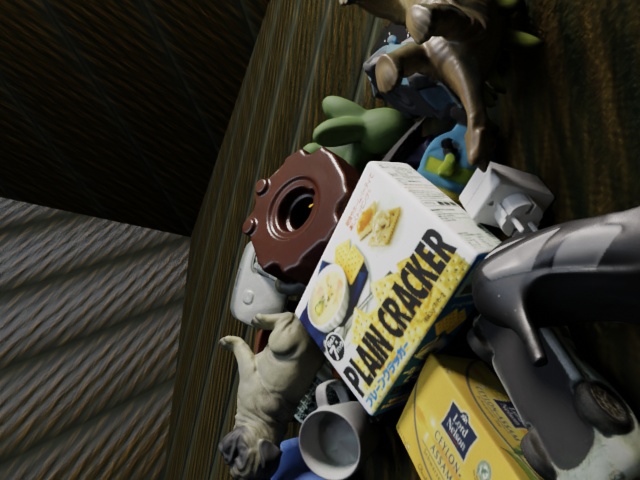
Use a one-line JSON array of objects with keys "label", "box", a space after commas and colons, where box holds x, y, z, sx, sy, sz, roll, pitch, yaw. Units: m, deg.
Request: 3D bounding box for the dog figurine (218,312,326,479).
[{"label": "dog figurine", "box": [-0.048, 0.203, 0.696, 0.172, 0.121, 0.191, -38, 44, 29]}]

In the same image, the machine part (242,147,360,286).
[{"label": "machine part", "box": [-0.019, -0.032, 0.682, 0.179, 0.056, 0.179, -20, 57, 34]}]

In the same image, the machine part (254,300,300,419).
[{"label": "machine part", "box": [-0.056, 0.220, 0.969, 0.201, 0.087, 0.201, 137, 142, -61]}]

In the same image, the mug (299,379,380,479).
[{"label": "mug", "box": [0.028, 0.229, 0.671, 0.081, 0.107, 0.109, -28, 73, 21]}]

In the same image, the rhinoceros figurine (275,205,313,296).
[{"label": "rhinoceros figurine", "box": [-0.002, -0.002, 0.735, 0.112, 0.073, 0.190, -22, 53, 45]}]

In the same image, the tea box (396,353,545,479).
[{"label": "tea box", "box": [0.138, 0.188, 0.468, 0.170, 0.068, 0.098, -120, 45, -64]}]

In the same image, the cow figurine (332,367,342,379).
[{"label": "cow figurine", "box": [0.050, 0.085, 0.761, 0.195, 0.085, 0.127, -102, 24, -55]}]

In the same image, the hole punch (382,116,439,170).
[{"label": "hole punch", "box": [0.114, -0.078, 0.710, 0.116, 0.092, 0.142, -56, 2, -34]}]

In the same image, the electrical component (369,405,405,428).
[{"label": "electrical component", "box": [0.091, 0.159, 0.648, 0.075, 0.048, 0.119, -113, 40, -58]}]

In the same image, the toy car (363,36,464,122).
[{"label": "toy car", "box": [0.137, -0.220, 0.691, 0.103, 0.109, 0.162, -54, 31, -2]}]

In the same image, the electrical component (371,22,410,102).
[{"label": "electrical component", "box": [0.125, -0.281, 0.826, 0.134, 0.058, 0.115, 122, 154, -43]}]

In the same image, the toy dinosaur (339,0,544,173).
[{"label": "toy dinosaur", "box": [0.124, -0.268, 0.587, 0.105, 0.198, 0.471, -41, 50, 46]}]

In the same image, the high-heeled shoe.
[{"label": "high-heeled shoe", "box": [0.215, -0.001, 0.357, 0.249, 0.086, 0.145, -33, 17, 24]}]

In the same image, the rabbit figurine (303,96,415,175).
[{"label": "rabbit figurine", "box": [0.062, -0.152, 0.817, 0.170, 0.159, 0.121, -31, 37, 44]}]

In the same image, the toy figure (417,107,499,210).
[{"label": "toy figure", "box": [0.142, -0.048, 0.592, 0.180, 0.082, 0.089, -69, 23, 15]}]

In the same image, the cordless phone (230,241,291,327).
[{"label": "cordless phone", "box": [-0.072, 0.079, 0.861, 0.184, 0.089, 0.146, 12, 87, 67]}]

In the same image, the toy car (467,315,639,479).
[{"label": "toy car", "box": [0.178, 0.107, 0.427, 0.073, 0.056, 0.202, -59, 22, 27]}]
